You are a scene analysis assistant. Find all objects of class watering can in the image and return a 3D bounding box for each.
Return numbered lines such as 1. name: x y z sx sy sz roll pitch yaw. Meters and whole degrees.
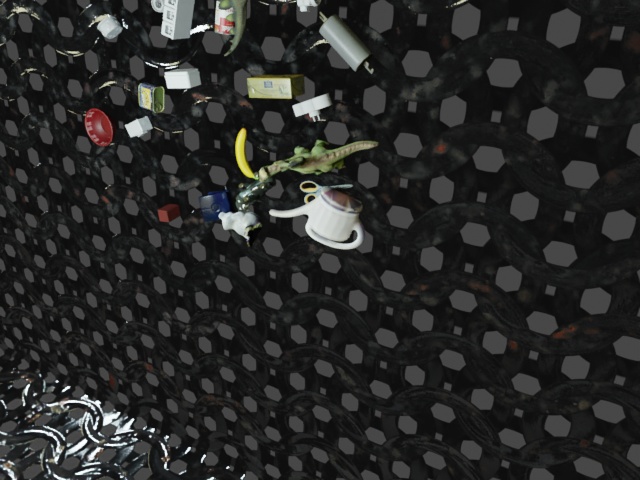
1. watering can: 0.005 -0.090 1.791 0.348 0.106 0.219 24 125 0

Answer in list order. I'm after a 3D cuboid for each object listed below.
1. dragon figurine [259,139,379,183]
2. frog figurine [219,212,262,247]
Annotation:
1. dragon figurine: -0.031 -0.256 1.678 0.408 0.246 0.121 -12 102 35
2. frog figurine: -0.305 -0.068 1.988 0.161 0.135 0.123 36 80 24
